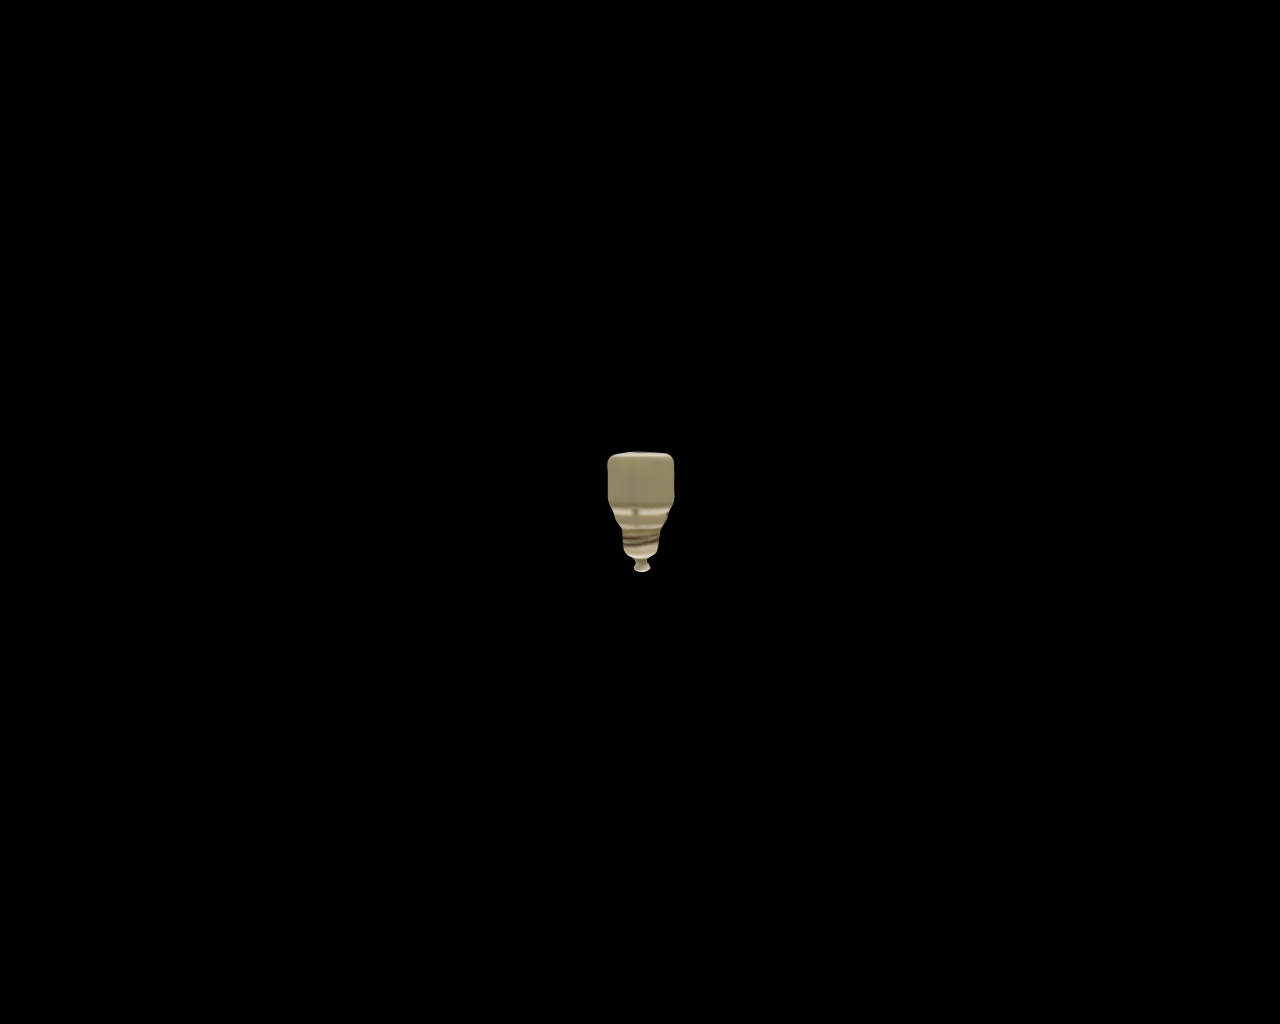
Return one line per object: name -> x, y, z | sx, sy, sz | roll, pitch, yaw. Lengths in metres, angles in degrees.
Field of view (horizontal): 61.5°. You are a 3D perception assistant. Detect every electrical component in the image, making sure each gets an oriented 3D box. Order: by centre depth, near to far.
electrical component -> 0.001, -0.003, 0.650 | 0.040, 0.078, 0.040 | 0, 5, 0
